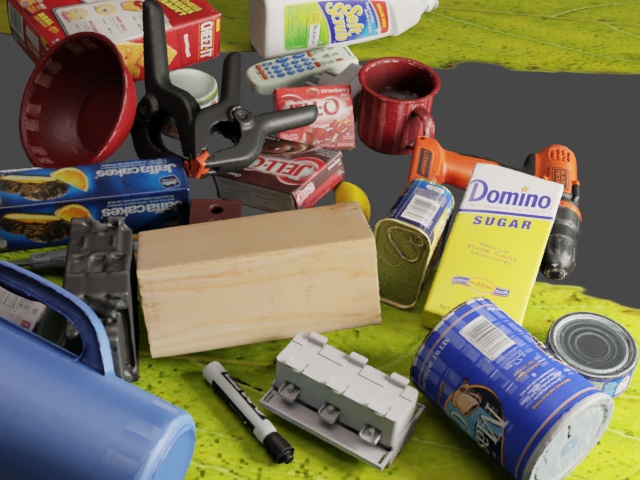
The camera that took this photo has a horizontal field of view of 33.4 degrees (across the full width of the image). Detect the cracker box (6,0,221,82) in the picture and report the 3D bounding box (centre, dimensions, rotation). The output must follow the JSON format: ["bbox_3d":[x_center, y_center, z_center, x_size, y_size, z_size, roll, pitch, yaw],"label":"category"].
[{"bbox_3d":[-0.255,-0.263,1.324,0.213,0.072,0.164,-22,50,-29],"label":"cracker box"}]

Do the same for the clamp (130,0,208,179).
[{"bbox_3d":[-0.180,-0.153,1.173,0.210,0.165,0.036,46,22,27],"label":"clamp"}]

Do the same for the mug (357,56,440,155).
[{"bbox_3d":[0.093,-0.145,1.219,0.093,0.081,0.117,-21,48,-27],"label":"mug"}]

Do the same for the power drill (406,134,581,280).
[{"bbox_3d":[0.183,-0.040,1.133,0.187,0.057,0.184,10,45,3],"label":"power drill"}]

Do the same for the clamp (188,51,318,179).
[{"bbox_3d":[-0.092,-0.132,1.135,0.120,0.039,0.171,38,50,13],"label":"clamp"}]

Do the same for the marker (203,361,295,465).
[{"bbox_3d":[-0.061,0.149,0.922,0.020,0.020,0.121,-24,50,-29],"label":"marker"}]

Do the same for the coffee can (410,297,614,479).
[{"bbox_3d":[0.161,0.130,0.904,0.102,0.103,0.140,-26,51,-30],"label":"coffee can"}]

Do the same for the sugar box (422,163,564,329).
[{"bbox_3d":[0.169,0.013,1.036,0.093,0.048,0.176,16,66,11],"label":"sugar box"}]

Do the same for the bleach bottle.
[{"bbox_3d":[0.036,-0.300,1.370,0.250,0.103,0.068,-13,43,-18],"label":"bleach bottle"}]

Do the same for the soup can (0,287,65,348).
[{"bbox_3d":[-0.281,0.065,0.957,0.102,0.068,0.068,19,43,14],"label":"soup can"}]

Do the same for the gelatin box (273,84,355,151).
[{"bbox_3d":[-0.007,-0.136,1.207,0.089,0.073,0.030,-3,-2,-9],"label":"gelatin box"}]

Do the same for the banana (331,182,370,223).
[{"bbox_3d":[0.010,-0.004,1.091,0.070,0.037,0.197,-10,32,27],"label":"banana"}]

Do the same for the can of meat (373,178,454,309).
[{"bbox_3d":[0.089,0.001,1.042,0.057,0.102,0.083,21,42,15],"label":"can of meat"}]

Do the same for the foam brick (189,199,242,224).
[{"bbox_3d":[-0.104,0.002,1.057,0.053,0.051,0.078,1,42,-5],"label":"foam brick"}]

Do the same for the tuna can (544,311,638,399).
[{"bbox_3d":[0.250,0.107,0.991,0.086,0.034,0.086,3,42,-3],"label":"tuna can"}]

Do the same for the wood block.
[{"bbox_3d":[-0.056,0.035,0.966,0.206,0.090,0.091,-8,24,-5],"label":"wood block"}]

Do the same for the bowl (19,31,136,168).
[{"bbox_3d":[-0.252,-0.142,1.161,0.162,0.162,0.055,41,13,33],"label":"bowl"}]

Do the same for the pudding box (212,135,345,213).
[{"bbox_3d":[-0.044,-0.069,1.135,0.114,0.039,0.089,13,39,34],"label":"pudding box"}]

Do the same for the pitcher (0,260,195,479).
[{"bbox_3d":[-0.221,0.131,0.838,0.243,0.149,0.144,21,45,12],"label":"pitcher"}]

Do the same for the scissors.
[{"bbox_3d":[-0.258,0.025,1.024,0.201,0.016,0.096,-12,20,-19],"label":"scissors"}]
